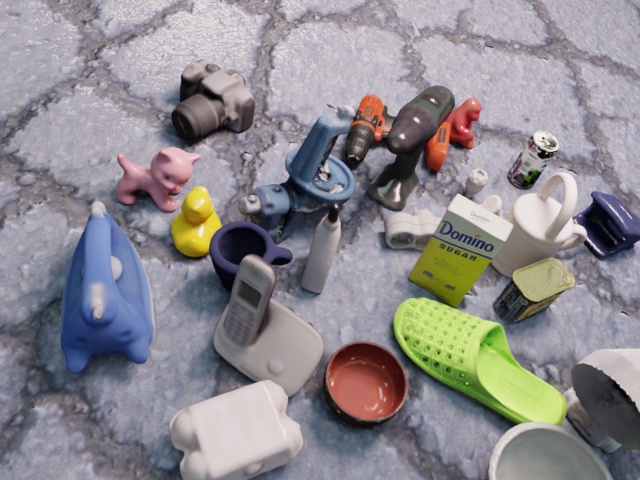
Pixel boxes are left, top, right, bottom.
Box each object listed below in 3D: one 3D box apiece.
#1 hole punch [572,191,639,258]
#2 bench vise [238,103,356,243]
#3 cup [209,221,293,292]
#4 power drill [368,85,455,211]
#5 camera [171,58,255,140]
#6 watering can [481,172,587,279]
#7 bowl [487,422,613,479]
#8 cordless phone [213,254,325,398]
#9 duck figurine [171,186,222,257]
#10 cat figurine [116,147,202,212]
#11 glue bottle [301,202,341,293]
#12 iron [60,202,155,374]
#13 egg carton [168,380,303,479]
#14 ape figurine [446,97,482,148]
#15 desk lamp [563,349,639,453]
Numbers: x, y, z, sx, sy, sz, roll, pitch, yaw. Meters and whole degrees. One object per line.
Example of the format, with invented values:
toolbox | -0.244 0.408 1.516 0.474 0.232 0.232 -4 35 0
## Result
hole punch | 0.530 -0.038 1.033 0.101 0.091 0.108 -15 58 -22
bench vise | -0.017 -0.094 0.869 0.121 0.220 0.208 35 54 14
cup | -0.102 0.035 0.832 0.118 0.095 0.091 6 53 -8
power drill | 0.149 -0.152 0.957 0.075 0.208 0.230 29 53 10
camera | -0.205 -0.249 1.017 0.143 0.101 0.137 38 55 16
watering can | 0.344 -0.026 0.916 0.173 0.194 0.100 -6 55 -17
bowl | 0.279 0.321 0.718 0.167 0.075 0.167 6 53 -8
cordless phone | -0.060 0.107 0.731 0.147 0.185 0.094 30 53 11
duck figurine | -0.187 -0.034 0.870 0.077 0.086 0.104 7 53 -8
cat figurine | -0.252 -0.107 0.890 0.128 0.118 0.067 8 52 -6
glue bottle | 0.008 0.003 0.832 0.037 0.173 0.078 15 52 -1
iron | -0.289 0.036 0.759 0.119 0.141 0.258 -6 55 -17
egg carton | -0.101 0.238 0.697 0.150 0.069 0.107 -16 59 -23
ape figurine | 0.287 -0.238 1.126 0.076 0.092 0.078 31 53 11
desk lamp | 0.411 0.195 0.754 0.204 0.213 0.117 -21 61 -25
